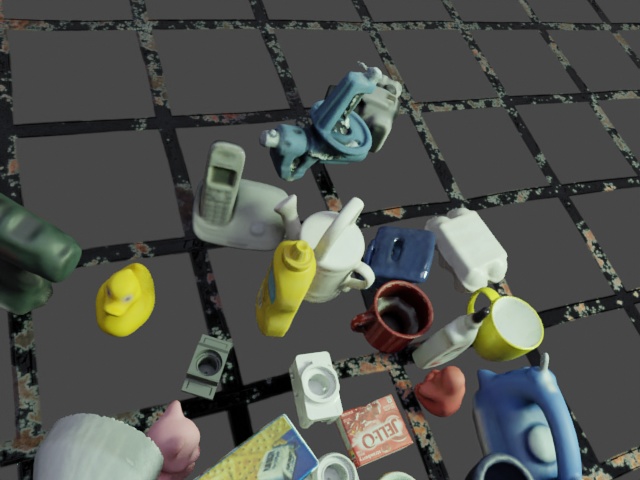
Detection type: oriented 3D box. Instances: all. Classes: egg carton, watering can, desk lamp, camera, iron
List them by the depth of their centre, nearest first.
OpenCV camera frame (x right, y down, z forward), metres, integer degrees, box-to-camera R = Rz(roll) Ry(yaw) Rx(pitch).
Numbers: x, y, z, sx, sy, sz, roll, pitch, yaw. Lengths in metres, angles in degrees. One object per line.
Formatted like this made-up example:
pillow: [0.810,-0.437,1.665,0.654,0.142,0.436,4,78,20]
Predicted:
desk lamp: [-0.244,0.297,0.564,0.118,0.213,0.203,20,55,-4]
iron: [0.309,0.289,0.788,0.119,0.141,0.258,0,59,-17]
watering can: [0.007,0.004,0.838,0.173,0.194,0.101,20,55,-5]
egg carton: [0.249,0.017,0.984,0.107,0.069,0.150,-22,67,-28]
camera: [0.078,-0.261,1.085,0.137,0.100,0.143,19,55,-5]

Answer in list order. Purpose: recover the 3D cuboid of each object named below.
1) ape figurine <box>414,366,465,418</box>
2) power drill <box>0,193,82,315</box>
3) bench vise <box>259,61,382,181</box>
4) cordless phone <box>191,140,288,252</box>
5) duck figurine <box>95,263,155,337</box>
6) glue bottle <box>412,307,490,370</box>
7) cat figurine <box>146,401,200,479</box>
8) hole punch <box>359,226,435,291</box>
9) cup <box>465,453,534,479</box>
ape figurine: [0.181,0.211,0.827,0.078,0.092,0.076,1,59,-17]
power drill: [-0.403,0.004,0.700,0.229,0.208,0.076,23,55,-2]
bench vise: [0.014,-0.186,0.944,0.208,0.219,0.121,-31,72,-30]
cordless phone: [-0.111,-0.067,0.851,0.148,0.185,0.094,8,57,-13]
duck figurine: [-0.264,0.070,0.778,0.077,0.086,0.104,19,55,-5]
glue bottle: [0.198,0.137,0.829,0.078,0.173,0.037,-17,65,-25]
cat figurine: [-0.183,0.260,0.665,0.067,0.117,0.128,28,55,1]
hole punch: [0.124,0.031,0.922,0.101,0.091,0.109,21,55,-4]
cup: [0.227,0.350,0.752,0.092,0.095,0.117,3,58,-16]
